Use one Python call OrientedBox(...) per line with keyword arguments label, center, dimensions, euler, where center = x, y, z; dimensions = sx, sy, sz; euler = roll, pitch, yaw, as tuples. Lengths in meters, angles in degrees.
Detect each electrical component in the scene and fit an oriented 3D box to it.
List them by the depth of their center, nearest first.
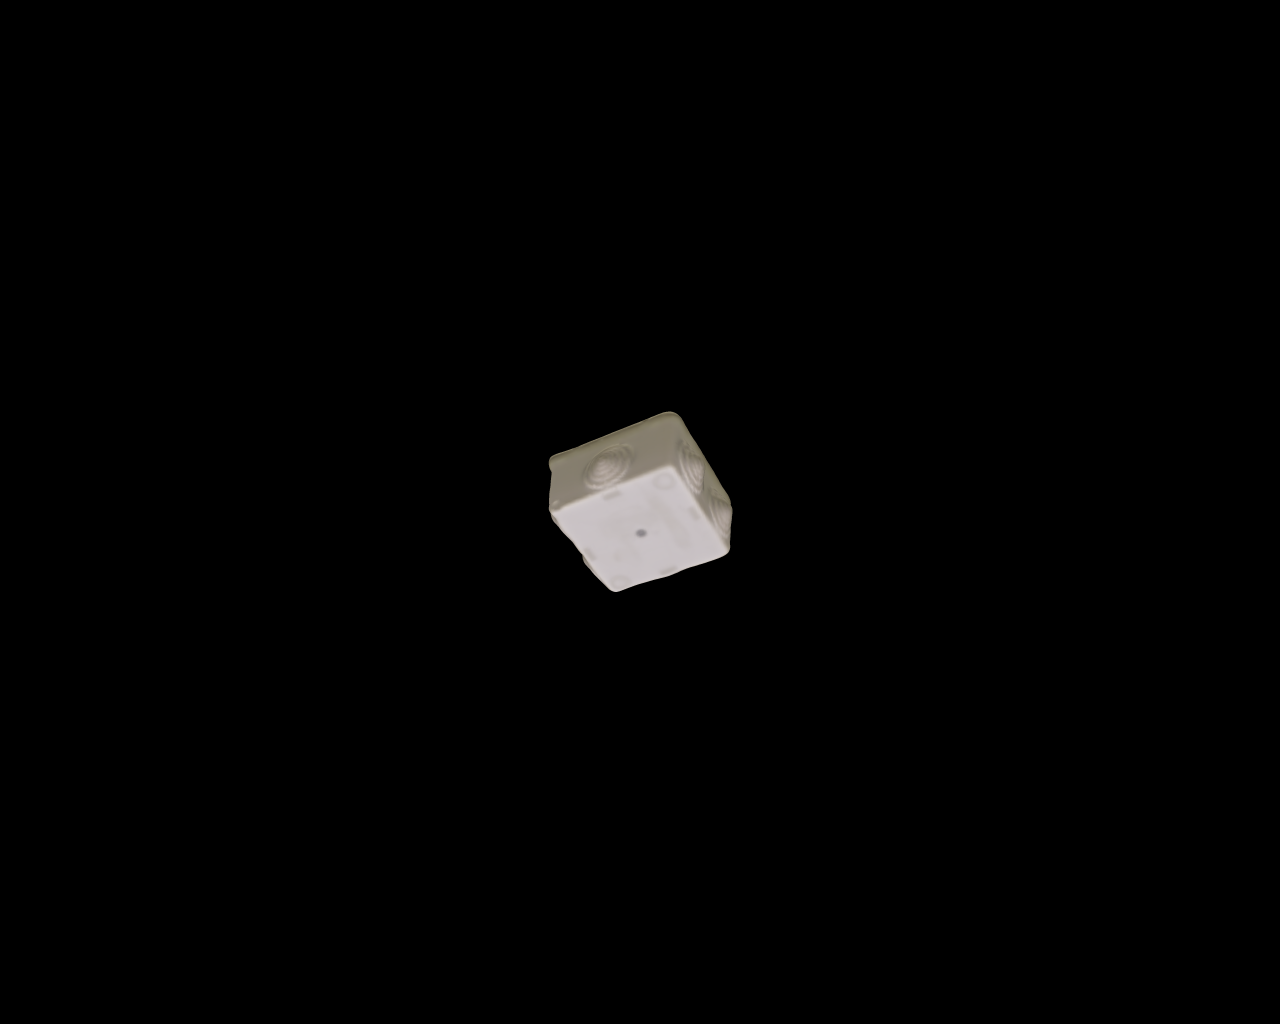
OrientedBox(label="electrical component", center=(0.001, -0.003, 0.650), dimensions=(0.099, 0.048, 0.099), euler=(-20, -50, 17))
